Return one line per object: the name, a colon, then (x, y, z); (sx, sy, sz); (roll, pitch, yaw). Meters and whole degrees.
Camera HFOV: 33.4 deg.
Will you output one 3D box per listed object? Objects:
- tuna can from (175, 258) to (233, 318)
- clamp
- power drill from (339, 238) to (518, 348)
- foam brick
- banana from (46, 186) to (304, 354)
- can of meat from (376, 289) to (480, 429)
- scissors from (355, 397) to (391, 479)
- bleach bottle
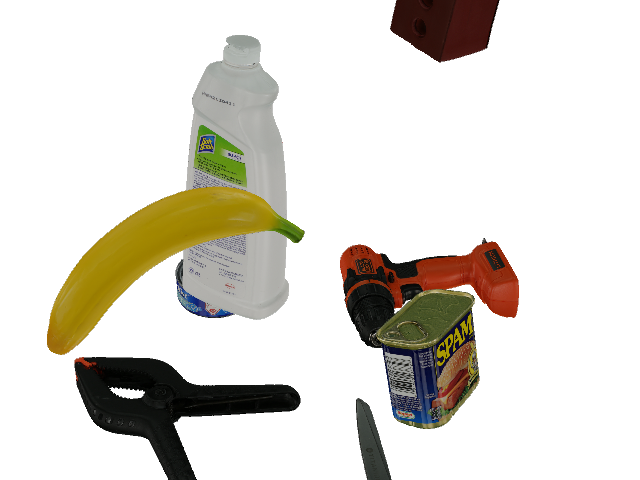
tuna can: (-0.117, 0.047, 1.181); (0.086, 0.034, 0.086); (2, 36, -1)
clamp: (-0.134, 0.149, 0.974); (0.210, 0.036, 0.164); (23, 36, 31)
power drill: (0.119, 0.055, 1.179); (0.187, 0.057, 0.184); (-3, 28, -5)
foam brick: (0.089, -0.171, 0.730); (0.051, 0.078, 0.053); (-25, 51, -35)
banana: (-0.113, 0.012, 0.732); (0.198, 0.069, 0.037); (-25, 9, 6)
can of meat: (0.097, 0.102, 0.923); (0.058, 0.084, 0.101); (5, 25, 33)
scissors: (0.056, 0.159, 0.602); (0.096, 0.016, 0.201); (8, 31, 5)
bleach bottle: (-0.070, -0.057, 0.952); (0.103, 0.251, 0.068); (19, 33, 20)
